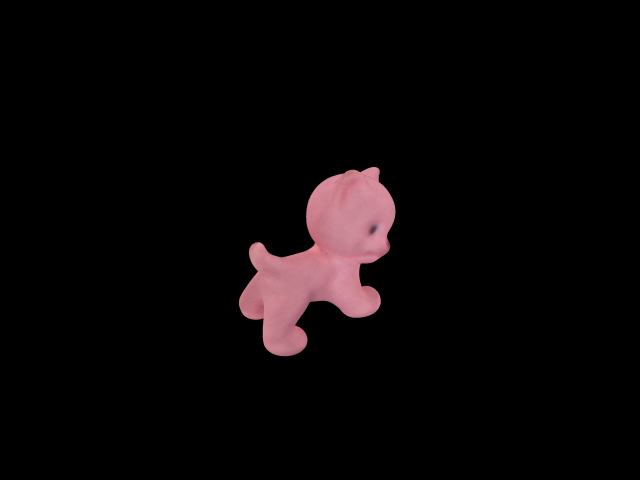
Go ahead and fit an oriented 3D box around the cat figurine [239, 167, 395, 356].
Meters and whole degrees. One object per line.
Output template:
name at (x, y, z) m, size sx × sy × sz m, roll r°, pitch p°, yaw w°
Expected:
cat figurine at (0.004, 0.001, 0.400) m, size 0.128 × 0.118 × 0.067 m, roll -25°, pitch 44°, yaw -28°
